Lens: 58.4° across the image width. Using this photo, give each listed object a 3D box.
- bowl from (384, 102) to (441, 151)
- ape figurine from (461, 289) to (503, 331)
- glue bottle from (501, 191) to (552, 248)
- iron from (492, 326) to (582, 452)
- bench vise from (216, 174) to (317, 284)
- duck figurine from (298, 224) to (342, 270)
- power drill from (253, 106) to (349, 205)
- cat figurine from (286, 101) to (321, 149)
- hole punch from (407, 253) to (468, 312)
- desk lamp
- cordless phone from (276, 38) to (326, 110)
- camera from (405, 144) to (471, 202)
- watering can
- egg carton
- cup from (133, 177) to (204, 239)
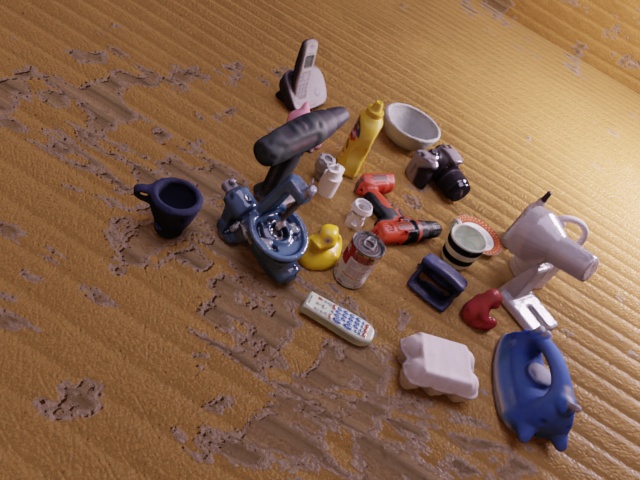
[{"bbox_3d":[0.239,-0.296,1.562,0.168,0.074,0.167,16,43,-15],"label":"bowl"},{"bbox_3d":[0.339,0.136,1.171,0.076,0.092,0.078,22,41,-9],"label":"ape figurine"},{"bbox_3d":[0.508,-0.055,1.399,0.037,0.173,0.078,39,42,11],"label":"glue bottle"},{"bbox_3d":[0.403,0.245,1.060,0.119,0.141,0.258,17,42,-14],"label":"iron"},{"bbox_3d":[-0.098,-0.047,1.007,0.207,0.219,0.122,32,41,3],"label":"bench vise"},{"bbox_3d":[0.010,0.004,1.120,0.077,0.086,0.105,46,43,18],"label":"duck figurine"},{"bbox_3d":[-0.052,-0.170,1.166,0.075,0.208,0.230,44,43,17],"label":"power drill"},{"bbox_3d":[-0.035,-0.271,1.347,0.128,0.117,0.067,-22,62,-42],"label":"cat figurine"},{"bbox_3d":[0.250,0.074,1.183,0.108,0.091,0.101,39,42,11],"label":"hole punch"},{"bbox_3d":[0.479,0.064,1.231,0.118,0.213,0.203,-12,55,-38],"label":"desk lamp"},{"bbox_3d":[-0.025,-0.428,1.459,0.094,0.185,0.148,41,42,13],"label":"cordless phone"},{"bbox_3d":[0.316,-0.171,1.460,0.144,0.100,0.136,-7,53,-35],"label":"camera"},{"bbox_3d":[0.536,0.012,1.331,0.101,0.194,0.173,17,42,-14],"label":"watering can"},{"bbox_3d":[0.210,0.228,1.021,0.150,0.069,0.107,17,42,-14],"label":"egg carton"},{"bbox_3d":[-0.273,-0.052,1.007,0.118,0.095,0.091,14,43,-17],"label":"cup"}]
